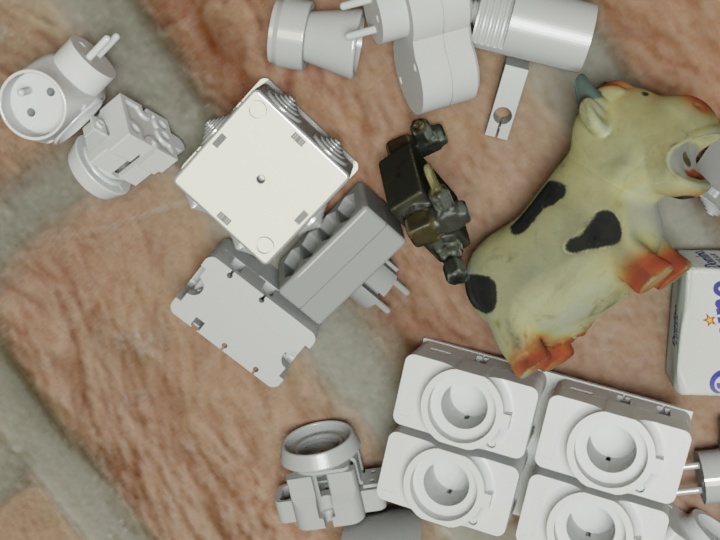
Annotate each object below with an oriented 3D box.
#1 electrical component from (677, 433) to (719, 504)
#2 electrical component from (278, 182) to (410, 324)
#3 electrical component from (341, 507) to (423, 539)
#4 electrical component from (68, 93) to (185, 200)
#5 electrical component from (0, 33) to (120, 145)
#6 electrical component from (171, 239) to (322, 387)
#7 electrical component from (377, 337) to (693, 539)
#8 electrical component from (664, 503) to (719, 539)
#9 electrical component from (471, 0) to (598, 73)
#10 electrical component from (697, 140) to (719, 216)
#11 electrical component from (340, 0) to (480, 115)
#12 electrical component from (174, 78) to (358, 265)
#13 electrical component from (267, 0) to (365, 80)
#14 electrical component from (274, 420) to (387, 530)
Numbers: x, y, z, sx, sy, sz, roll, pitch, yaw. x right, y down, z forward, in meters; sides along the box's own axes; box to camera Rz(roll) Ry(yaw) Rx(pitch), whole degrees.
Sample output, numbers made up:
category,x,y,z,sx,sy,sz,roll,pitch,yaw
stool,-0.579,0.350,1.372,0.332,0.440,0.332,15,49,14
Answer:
category,x,y,z,sx,sy,sz,roll,pitch,yaw
electrical component,0.255,0.140,0.740,0.079,0.043,0.077,-8,105,8
electrical component,0.000,0.000,0.723,0.076,0.047,0.083,40,106,-21
electrical component,0.021,0.216,0.757,0.064,0.099,0.099,-6,106,13
electrical component,-0.159,-0.079,0.711,0.055,0.066,0.048,-34,55,21
electrical component,-0.183,-0.122,0.688,0.079,0.077,0.044,-42,98,15
electrical component,-0.074,0.027,0.732,0.089,0.055,0.050,38,106,-6
electrical component,0.114,0.124,0.715,0.186,0.060,0.105,15,102,14
electrical component,0.238,0.208,0.758,0.089,0.050,0.055,35,107,-5
electrical component,0.102,-0.153,0.669,0.081,0.043,0.043,14,107,1
electrical component,0.254,-0.066,0.653,0.048,0.099,0.099,27,107,-16
electrical component,0.024,-0.158,0.648,0.074,0.052,0.138,-17,122,-10
electrical component,-0.062,-0.064,0.709,0.100,0.048,0.099,43,103,-8
electrical component,-0.028,-0.147,0.683,0.055,0.045,0.045,10,107,3
electrical component,-0.024,0.143,0.761,0.078,0.058,0.057,-9,108,8
